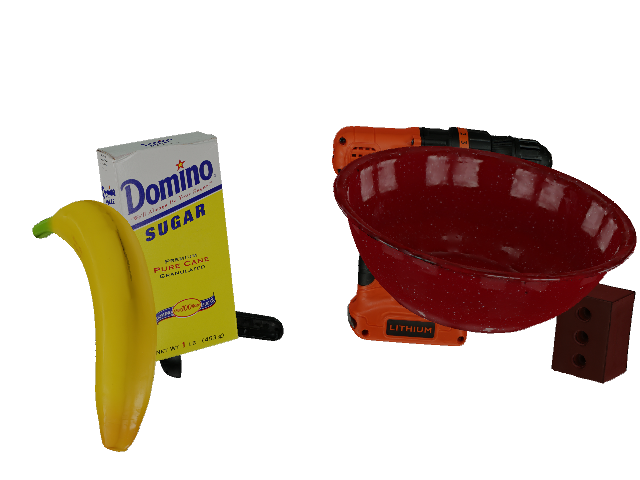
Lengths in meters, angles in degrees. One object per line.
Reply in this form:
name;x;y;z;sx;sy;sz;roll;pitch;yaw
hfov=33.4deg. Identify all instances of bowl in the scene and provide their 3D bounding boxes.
bowl;0.084;0.004;0.579;0.162;0.055;0.162;6;26;-3

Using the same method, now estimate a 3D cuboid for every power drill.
power drill;0.098;-0.006;0.915;0.184;0.188;0.057;4;16;0

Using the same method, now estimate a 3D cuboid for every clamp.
clamp;-0.167;0.084;1.125;0.210;0.036;0.164;18;20;28

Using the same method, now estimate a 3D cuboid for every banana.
banana;-0.131;0.035;0.656;0.037;0.070;0.198;13;34;-37

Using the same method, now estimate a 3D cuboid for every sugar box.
sugar box;-0.124;0.005;0.879;0.093;0.176;0.048;-14;20;-29

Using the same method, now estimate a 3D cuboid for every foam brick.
foam brick;0.245;0.081;0.958;0.053;0.078;0.051;12;17;37
